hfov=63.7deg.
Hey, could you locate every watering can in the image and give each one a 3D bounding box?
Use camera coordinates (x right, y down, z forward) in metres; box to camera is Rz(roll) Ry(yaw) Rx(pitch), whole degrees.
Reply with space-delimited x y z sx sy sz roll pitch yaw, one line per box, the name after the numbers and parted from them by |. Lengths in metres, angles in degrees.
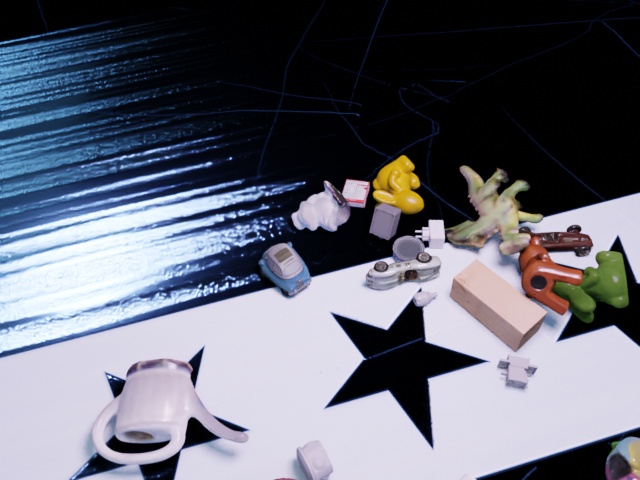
-0.324 0.370 1.135 0.347 0.101 0.230 -7 50 2 | watering can

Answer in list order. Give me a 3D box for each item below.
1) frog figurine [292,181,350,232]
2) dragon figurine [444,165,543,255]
0.005 -0.075 1.496 0.158 0.122 0.139 -45 62 15 | frog figurine
0.447 -0.078 1.436 0.244 0.120 0.416 -33 34 -9 | dragon figurine
